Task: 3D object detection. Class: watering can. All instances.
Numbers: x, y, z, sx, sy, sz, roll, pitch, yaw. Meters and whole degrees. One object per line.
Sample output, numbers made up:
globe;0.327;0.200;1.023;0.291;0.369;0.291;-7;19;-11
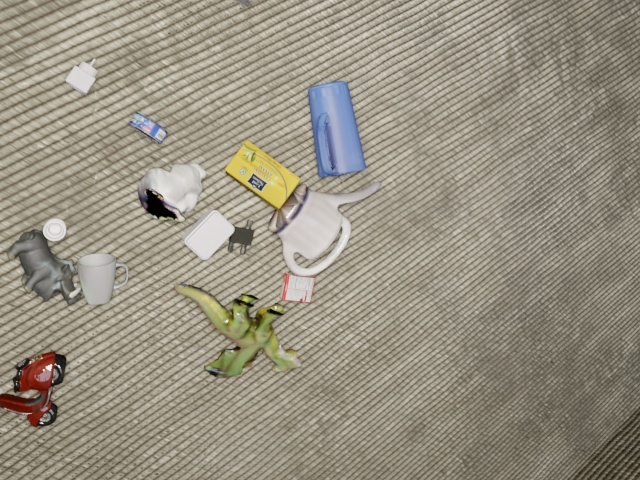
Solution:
watering can;0.004;-0.070;1.397;0.222;0.104;0.350;39;82;-24

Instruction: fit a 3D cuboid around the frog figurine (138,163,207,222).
frog figurine;-0.354;-0.128;1.240;0.136;0.121;0.163;35;48;-18

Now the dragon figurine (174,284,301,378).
dragon figurine;-0.222;0.260;1.350;0.408;0.123;0.241;19;98;-25
